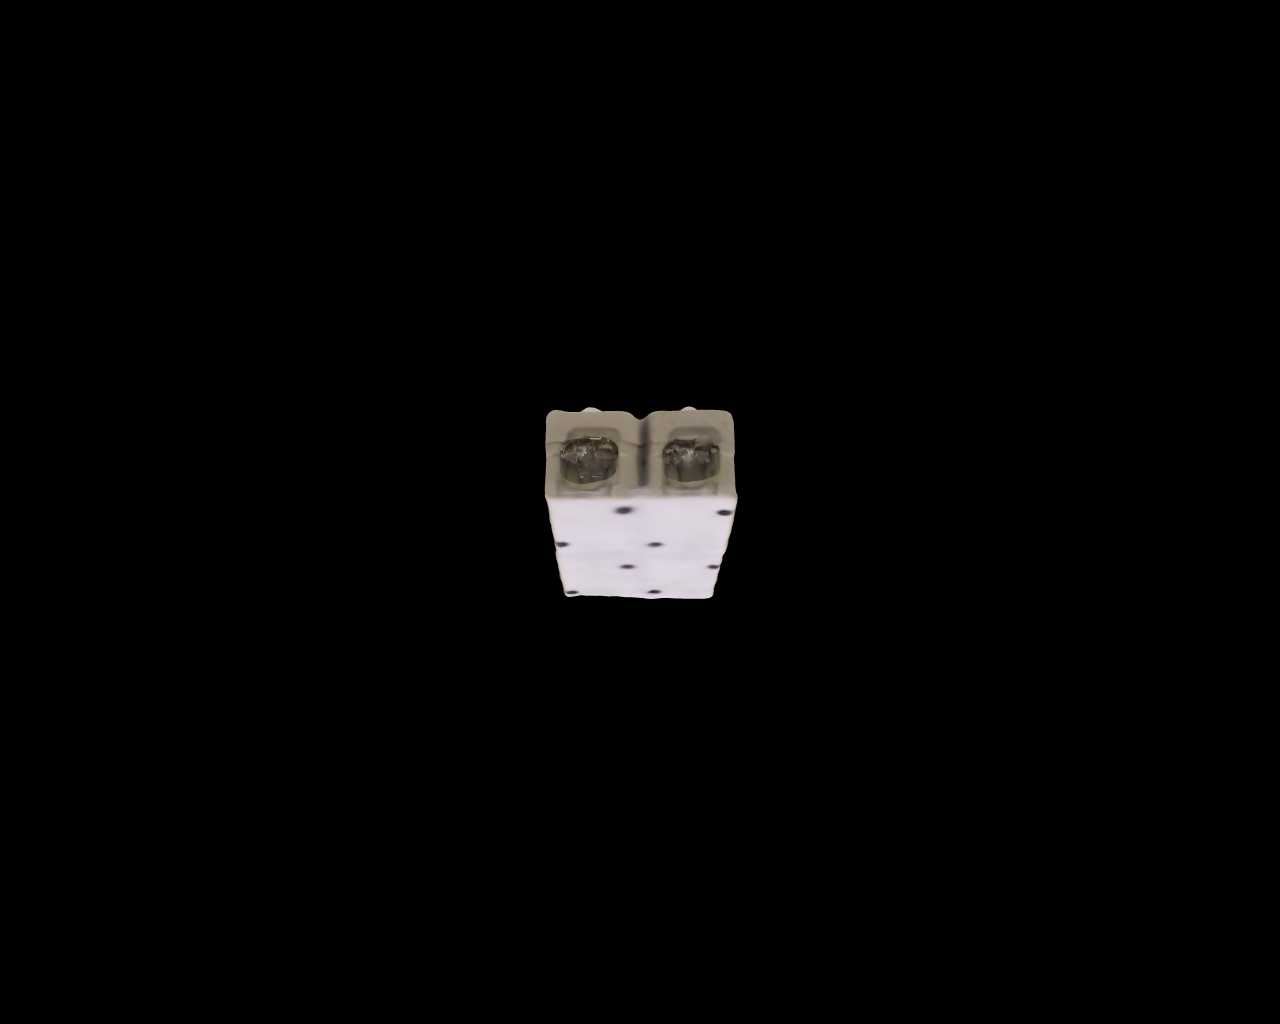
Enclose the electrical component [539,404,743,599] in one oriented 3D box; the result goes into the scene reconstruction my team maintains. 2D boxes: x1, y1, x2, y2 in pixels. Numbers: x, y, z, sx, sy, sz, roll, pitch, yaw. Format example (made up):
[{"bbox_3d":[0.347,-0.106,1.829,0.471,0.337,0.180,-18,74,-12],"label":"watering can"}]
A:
[{"bbox_3d":[0.001,-0.003,0.650,0.105,0.060,0.186,0,-21,0],"label":"electrical component"}]
